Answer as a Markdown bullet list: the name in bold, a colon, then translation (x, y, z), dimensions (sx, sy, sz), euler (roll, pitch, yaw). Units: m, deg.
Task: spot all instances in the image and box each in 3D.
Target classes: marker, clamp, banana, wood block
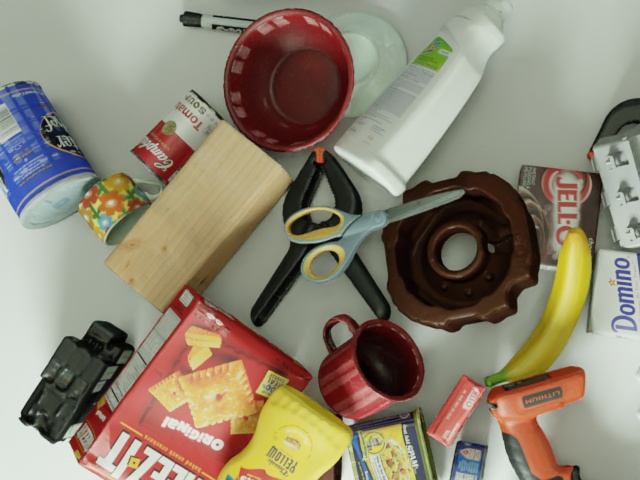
- **marker**: translation (-0.109, -0.257, 1.268), dimensions (0.121, 0.020, 0.020), euler (9, 83, 9)
- **clamp**: translation (-0.008, 0.001, 1.203), dimensions (0.165, 0.036, 0.210), euler (-10, 75, 19)
- **banana**: translation (0.248, 0.081, 1.138), dimensions (0.037, 0.069, 0.198), euler (38, 109, 42)
- **wood block**: translation (-0.133, -0.021, 1.200), dimensions (0.090, 0.091, 0.206), euler (39, 88, 11)
- **clamp**: translation (0.381, -0.122, 1.173), dimensions (0.171, 0.039, 0.120), euler (-37, 78, 9)

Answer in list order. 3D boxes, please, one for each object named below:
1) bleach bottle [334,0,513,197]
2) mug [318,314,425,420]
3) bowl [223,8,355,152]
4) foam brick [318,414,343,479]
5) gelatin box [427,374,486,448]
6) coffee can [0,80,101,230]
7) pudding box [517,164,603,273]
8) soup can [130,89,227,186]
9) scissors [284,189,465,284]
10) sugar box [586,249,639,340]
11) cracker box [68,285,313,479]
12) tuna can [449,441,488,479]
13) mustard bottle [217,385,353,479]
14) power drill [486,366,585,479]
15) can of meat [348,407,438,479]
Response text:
- **bleach bottle**: translation (0.129, -0.170, 1.187), dimensions (0.251, 0.068, 0.103), euler (-49, 36, -3)
- **mug**: translation (0.044, 0.133, 1.142), dimensions (0.117, 0.093, 0.082), euler (53, 136, 3)
- **bowl**: translation (-0.027, -0.179, 1.215), dimensions (0.162, 0.055, 0.162), euler (0, 90, 23)
- **foam brick**: translation (-0.004, 0.229, 1.165), dimensions (0.051, 0.053, 0.078), euler (0, 82, 8)
- **gelatin box**: translation (0.146, 0.182, 1.133), dimensions (0.030, 0.089, 0.073), euler (33, 87, 11)
- **coffee can**: translation (-0.332, -0.098, 1.232), dimensions (0.103, 0.102, 0.140), euler (-34, 79, 1)
- **pudding box**: translation (0.259, -0.022, 1.174), dimensions (0.090, 0.039, 0.113), euler (7, 83, 8)
- **soup can**: translation (-0.159, -0.115, 1.230), dimensions (0.068, 0.068, 0.102), euler (44, 89, 11)
- **scissors**: translation (0.057, -0.003, 1.154), dimensions (0.202, 0.016, 0.096), euler (-3, 78, 17)
- **sugar box**: translation (0.380, 0.066, 1.142), dimensions (0.176, 0.048, 0.093), euler (7, 83, 7)
- **cracker box**: translation (-0.137, 0.182, 1.144), dimensions (0.164, 0.072, 0.213), euler (38, 87, -23)
- **tuna can**: translation (0.154, 0.256, 1.124), dimensions (0.034, 0.086, 0.086), euler (10, 83, 11)
- **mustard bottle**: translation (-0.054, 0.254, 1.113), dimensions (0.096, 0.058, 0.191), euler (33, 91, 7)
- **power drill**: translation (0.262, 0.231, 1.115), dimensions (0.184, 0.057, 0.187), euler (-15, 89, 0)
- **can of meat**: translation (0.079, 0.239, 1.151), dimensions (0.084, 0.057, 0.102), euler (-14, 79, 8)
